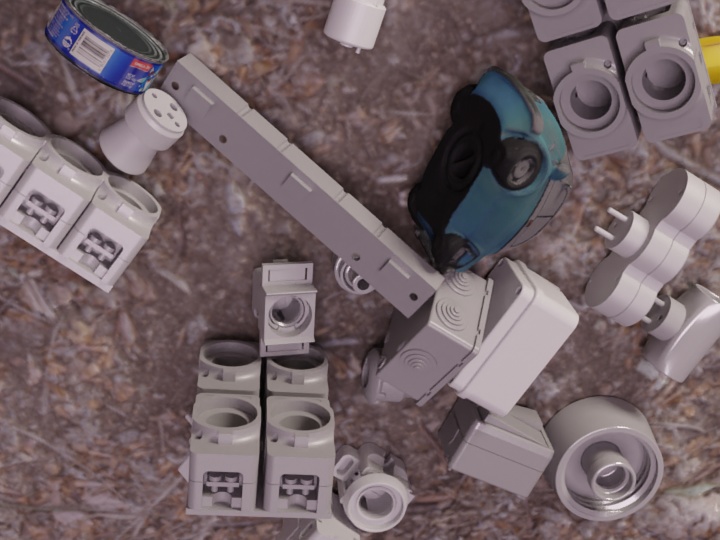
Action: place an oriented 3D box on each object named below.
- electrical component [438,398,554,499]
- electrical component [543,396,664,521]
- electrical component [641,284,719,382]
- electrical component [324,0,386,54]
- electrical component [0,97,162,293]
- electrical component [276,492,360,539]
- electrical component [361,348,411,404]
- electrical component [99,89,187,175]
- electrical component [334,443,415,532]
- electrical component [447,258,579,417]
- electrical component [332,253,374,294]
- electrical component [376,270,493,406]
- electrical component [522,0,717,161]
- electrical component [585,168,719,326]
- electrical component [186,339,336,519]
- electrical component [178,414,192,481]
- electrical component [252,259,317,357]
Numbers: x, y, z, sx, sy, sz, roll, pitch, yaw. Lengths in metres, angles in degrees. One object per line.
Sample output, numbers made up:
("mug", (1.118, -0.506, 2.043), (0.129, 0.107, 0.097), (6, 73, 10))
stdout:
("electrical component", (0.127, 0.153, 0.955), (0.096, 0.061, 0.061), (23, 108, -14))
("electrical component", (0.221, 0.176, 0.973), (0.108, 0.060, 0.108), (-2, 112, -5))
("electrical component", (0.272, 0.046, 0.934), (0.079, 0.044, 0.077), (30, 106, -16))
("electrical component", (0.001, -0.203, 0.812), (0.040, 0.040, 0.078), (16, 109, -11))
("electrical component", (-0.233, -0.062, 0.820), (0.150, 0.089, 0.061), (35, 105, -17))
("electrical component", (-0.038, 0.237, 0.959), (0.050, 0.089, 0.055), (35, 105, -17))
("electrical component", (0.034, 0.093, 0.933), (0.062, 0.048, 0.048), (5, 111, -14))
("electrical component", (-0.166, -0.106, 0.826), (0.055, 0.045, 0.045), (-37, 111, 28))
("electrical component", (0.013, 0.197, 0.965), (0.078, 0.057, 0.058), (33, 105, -16))
("electrical component", (0.121, 0.055, 0.906), (0.057, 0.078, 0.113), (30, 106, -19))
("electrical component", (0.000, 0.000, 0.881), (0.043, 0.062, 0.043), (-2, 112, -5))
("electrical component", (0.060, 0.048, 0.880), (0.048, 0.099, 0.099), (31, 132, -11))
("electrical component", (0.187, -0.185, 0.799), (0.105, 0.060, 0.186), (-13, 111, 26))
("electrical component", (0.230, -0.026, 0.897), (0.074, 0.052, 0.138), (29, 107, -15))
("electrical component", (-0.078, 0.116, 0.854), (0.105, 0.186, 0.060), (3, 111, -6))
("electrical component", (-0.122, 0.151, 0.931), (0.075, 0.083, 0.047), (45, 105, 20))
("electrical component", (-0.064, 0.027, 0.885), (0.042, 0.063, 0.081), (-2, 112, -16))
